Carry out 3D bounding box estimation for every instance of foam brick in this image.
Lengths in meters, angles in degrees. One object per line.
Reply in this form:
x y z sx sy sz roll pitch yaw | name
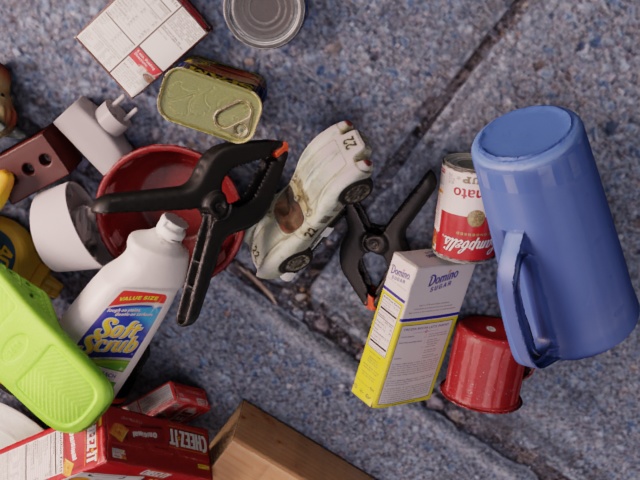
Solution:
-0.305 -0.083 1.144 0.078 0.051 0.053 -27 107 14 | foam brick

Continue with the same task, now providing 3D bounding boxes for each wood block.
-0.031 0.291 1.249 0.206 0.090 0.091 33 111 -9 | wood block

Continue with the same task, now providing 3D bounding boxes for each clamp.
-0.117 -0.038 1.068 0.210 0.036 0.164 -49 122 -15 | clamp
0.052 -0.009 1.153 0.120 0.039 0.171 17 113 14 | clamp

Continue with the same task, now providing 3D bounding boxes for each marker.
-0.008 0.001 1.154 0.020 0.020 0.121 34 126 -9 | marker

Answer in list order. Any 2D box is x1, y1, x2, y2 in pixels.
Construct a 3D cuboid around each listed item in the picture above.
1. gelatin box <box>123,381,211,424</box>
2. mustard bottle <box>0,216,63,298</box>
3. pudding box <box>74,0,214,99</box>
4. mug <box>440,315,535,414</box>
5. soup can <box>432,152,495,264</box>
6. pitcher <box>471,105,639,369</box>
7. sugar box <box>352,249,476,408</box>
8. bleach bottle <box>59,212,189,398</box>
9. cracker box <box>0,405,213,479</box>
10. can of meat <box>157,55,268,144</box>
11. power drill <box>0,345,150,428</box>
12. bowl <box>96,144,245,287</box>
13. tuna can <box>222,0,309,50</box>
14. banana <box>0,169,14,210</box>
-0.182 0.199 1.234 0.089 0.073 0.030 -30 63 15 | gelatin box
-0.375 0.014 1.184 0.191 0.058 0.096 27 104 -7 | mustard bottle
-0.180 -0.213 1.091 0.114 0.039 0.090 -38 102 15 | pudding box
0.194 0.134 1.178 0.117 0.093 0.081 -1 109 -28 | mug
0.156 -0.034 1.119 0.068 0.068 0.102 5 111 2 | soup can
0.225 -0.001 1.054 0.145 0.149 0.243 -20 122 5 | pitcher
0.101 0.096 1.164 0.093 0.048 0.176 -3 116 -40 | sugar box
-0.219 0.076 1.127 0.102 0.068 0.251 22 112 -29 | bleach bottle
-0.253 0.255 1.191 0.214 0.072 0.164 -25 149 29 | cracker box
-0.106 -0.146 1.086 0.102 0.084 0.057 18 111 -3 | can of meat
-0.308 0.143 1.229 0.187 0.057 0.185 33 110 -8 | power drill
-0.157 -0.033 1.150 0.162 0.055 0.162 2 112 4 | bowl
-0.055 -0.236 1.074 0.086 0.033 0.086 2 111 4 | tuna can
-0.403 -0.014 1.117 0.197 0.037 0.069 -23 152 -4 | banana
